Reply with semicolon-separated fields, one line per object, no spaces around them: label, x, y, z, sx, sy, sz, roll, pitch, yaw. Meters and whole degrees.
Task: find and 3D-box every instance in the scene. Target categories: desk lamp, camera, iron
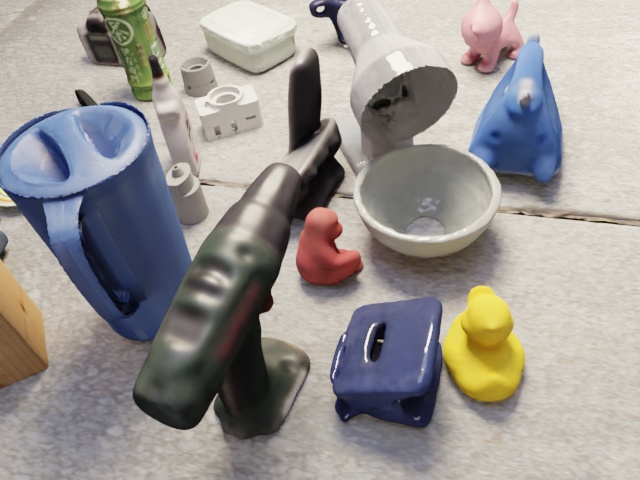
desk lamp;0.075;-0.180;0.717;0.118;0.214;0.202;-18;48;-9
camera;-0.353;-0.398;1.052;0.143;0.101;0.137;7;49;14
iron;0.268;-0.195;0.755;0.118;0.142;0.258;9;49;15

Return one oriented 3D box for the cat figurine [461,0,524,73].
cat figurine;0.267;-0.332;0.898;0.128;0.118;0.067;-32;51;-20

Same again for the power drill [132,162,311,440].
power drill;-0.066;0.074;0.505;0.075;0.209;0.230;14;51;19

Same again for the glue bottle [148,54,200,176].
glue bottle;-0.199;-0.169;0.771;0.037;0.173;0.078;-13;47;-4

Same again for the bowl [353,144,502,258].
bowl;0.123;-0.035;0.673;0.167;0.075;0.167;-4;47;4

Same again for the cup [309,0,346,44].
cup;0.042;-0.383;0.990;0.118;0.095;0.091;-18;48;-8

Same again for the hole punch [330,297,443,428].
hole punch;0.062;0.110;0.536;0.101;0.091;0.109;7;49;14

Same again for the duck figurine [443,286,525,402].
duck figurine;0.158;0.093;0.543;0.077;0.086;0.104;-2;47;6

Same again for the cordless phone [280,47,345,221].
cordless phone;-0.033;-0.127;0.703;0.094;0.185;0.148;11;50;18

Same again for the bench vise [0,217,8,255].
bench vise;-0.486;-0.050;0.668;0.207;0.220;0.121;-13;47;-4

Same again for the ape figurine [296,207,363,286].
ape figurine;0.006;0.002;0.642;0.076;0.092;0.077;-20;48;-10
